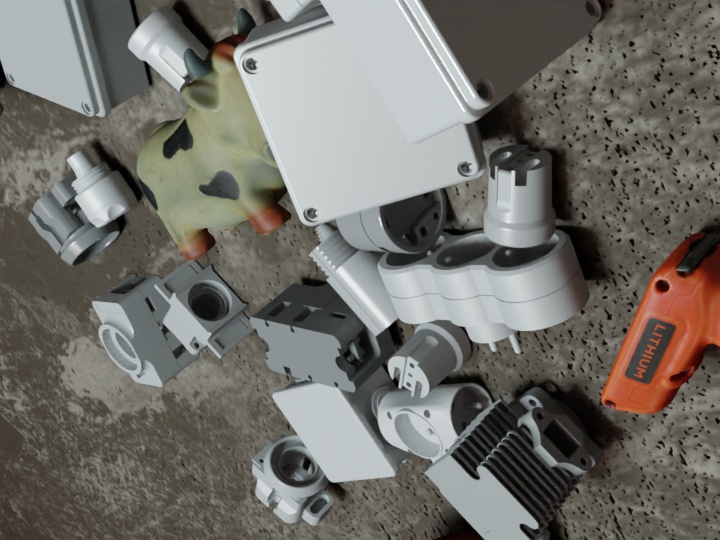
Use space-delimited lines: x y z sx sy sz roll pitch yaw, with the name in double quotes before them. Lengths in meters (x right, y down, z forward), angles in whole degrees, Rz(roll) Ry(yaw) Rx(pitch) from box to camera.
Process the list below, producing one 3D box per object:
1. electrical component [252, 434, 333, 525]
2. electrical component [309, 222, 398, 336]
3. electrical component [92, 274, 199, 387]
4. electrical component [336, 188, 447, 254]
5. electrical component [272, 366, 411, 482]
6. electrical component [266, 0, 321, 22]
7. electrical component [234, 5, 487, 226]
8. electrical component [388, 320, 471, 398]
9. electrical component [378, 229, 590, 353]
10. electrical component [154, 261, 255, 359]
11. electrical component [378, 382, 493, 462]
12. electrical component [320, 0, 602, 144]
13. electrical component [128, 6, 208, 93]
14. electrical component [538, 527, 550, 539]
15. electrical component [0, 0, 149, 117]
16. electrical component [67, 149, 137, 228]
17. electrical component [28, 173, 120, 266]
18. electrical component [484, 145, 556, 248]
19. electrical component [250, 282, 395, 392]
"electrical component" -0.057 0.178 0.933 0.078 0.058 0.057 38 146 16
"electrical component" 0.000 0.000 0.725 0.081 0.043 0.043 49 144 1
"electrical component" -0.196 0.056 0.972 0.050 0.056 0.089 2 123 45
"electrical component" 0.018 -0.037 0.665 0.047 0.055 0.055 -1 121 51
"electrical component" -0.007 0.112 0.828 0.100 0.048 0.099 -20 106 52
"electrical component" -0.026 -0.165 0.570 0.047 0.083 0.076 54 144 -6
"electrical component" 0.003 -0.093 0.589 0.109 0.056 0.108 -16 115 13
"electrical component" 0.046 0.059 0.726 0.040 0.046 0.040 28 139 27
"electrical component" 0.078 0.019 0.652 0.138 0.052 0.073 1 122 47
"electrical component" -0.133 0.036 0.899 0.081 0.042 0.064 48 146 3
"electrical component" 0.062 0.118 0.765 0.077 0.044 0.079 -12 113 51
"electrical component" 0.044 -0.133 0.505 0.056 0.109 0.108 -19 107 55
"electrical component" -0.127 -0.149 0.730 0.046 0.040 0.040 45 144 -3
"electrical component" 0.116 0.191 0.774 0.062 0.043 0.043 50 144 -2
"electrical component" -0.217 -0.179 0.781 0.109 0.056 0.108 23 137 32
"electrical component" -0.218 -0.070 0.892 0.043 0.043 0.062 -22 104 53
"electrical component" -0.247 -0.041 0.937 0.057 0.058 0.078 52 144 2
"electrical component" 0.089 -0.042 0.599 0.040 0.040 0.046 20 129 34
"electrical component" -0.025 0.045 0.781 0.089 0.056 0.050 10 128 41
